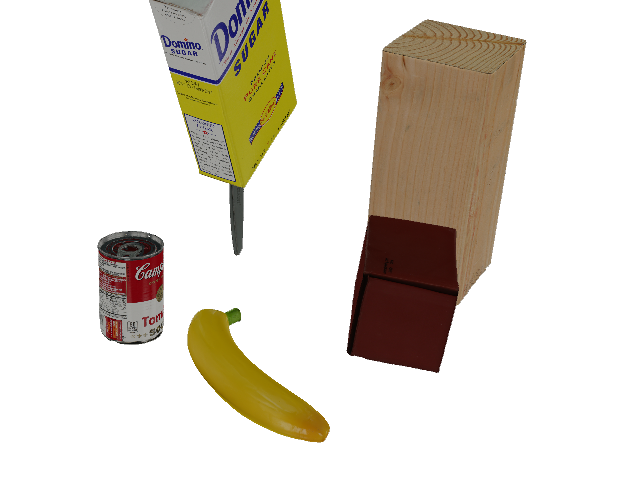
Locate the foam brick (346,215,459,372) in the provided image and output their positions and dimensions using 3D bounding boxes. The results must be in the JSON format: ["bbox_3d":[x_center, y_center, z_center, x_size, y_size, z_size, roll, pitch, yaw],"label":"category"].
[{"bbox_3d":[0.046,0.027,0.592,0.053,0.051,0.078,11,26,2],"label":"foam brick"}]

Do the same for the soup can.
[{"bbox_3d":[-0.199,0.050,1.121,0.068,0.102,0.068,3,23,-1],"label":"soup can"}]

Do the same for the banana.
[{"bbox_3d":[-0.062,0.100,0.853,0.069,0.037,0.198,-8,30,-24],"label":"banana"}]

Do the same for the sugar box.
[{"bbox_3d":[-0.061,-0.127,0.735,0.048,0.093,0.176,20,-29,16],"label":"sugar box"}]

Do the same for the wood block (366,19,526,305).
[{"bbox_3d":[0.100,-0.064,0.882,0.091,0.206,0.090,17,33,22],"label":"wood block"}]

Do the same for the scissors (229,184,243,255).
[{"bbox_3d":[-0.076,-0.092,1.176,0.096,0.202,0.016,-15,-4,-16],"label":"scissors"}]
